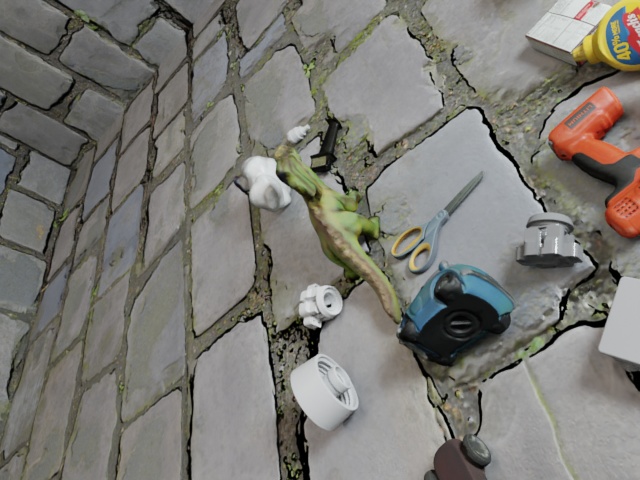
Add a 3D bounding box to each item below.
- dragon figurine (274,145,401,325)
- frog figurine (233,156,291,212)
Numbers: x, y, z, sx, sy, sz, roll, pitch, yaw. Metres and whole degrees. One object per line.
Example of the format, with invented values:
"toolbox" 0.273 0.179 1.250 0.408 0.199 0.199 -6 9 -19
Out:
"dragon figurine" 0.003 -0.045 0.891 0.121 0.239 0.419 -44 36 12
"frog figurine" -0.118 -0.129 1.163 0.123 0.136 0.159 -35 13 -14
